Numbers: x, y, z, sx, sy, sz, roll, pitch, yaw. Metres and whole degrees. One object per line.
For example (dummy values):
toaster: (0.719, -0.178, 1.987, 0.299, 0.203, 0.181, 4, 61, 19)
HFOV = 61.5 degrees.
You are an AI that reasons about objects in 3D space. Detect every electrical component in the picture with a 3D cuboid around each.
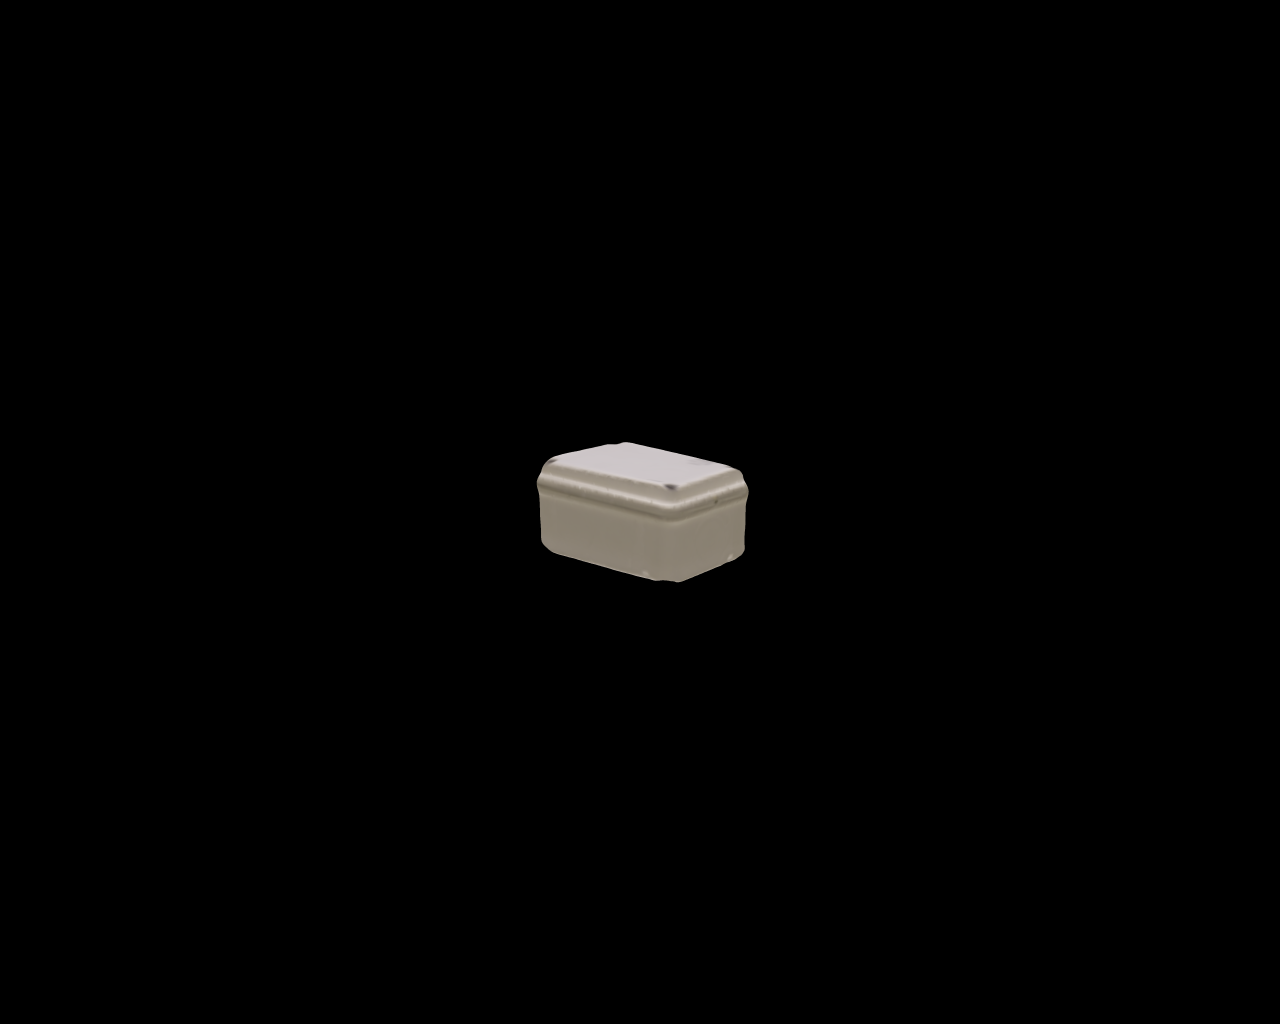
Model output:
electrical component: (0.001, -0.003, 0.650, 0.113, 0.057, 0.078, 15, 22, 40)
